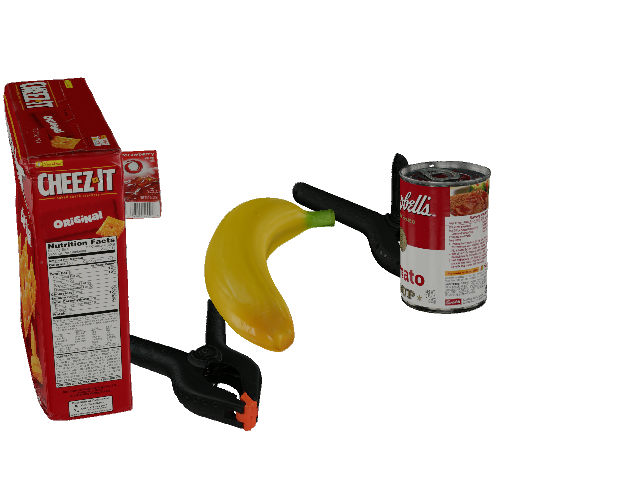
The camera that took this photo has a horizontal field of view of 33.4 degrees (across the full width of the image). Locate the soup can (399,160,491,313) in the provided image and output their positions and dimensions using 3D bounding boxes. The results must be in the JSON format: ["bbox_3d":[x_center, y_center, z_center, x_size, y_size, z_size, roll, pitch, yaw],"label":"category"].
[{"bbox_3d":[0.094,-0.003,0.807,0.068,0.102,0.068,-1,17,0],"label":"soup can"}]

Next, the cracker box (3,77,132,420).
[{"bbox_3d":[-0.194,0.004,0.812,0.072,0.214,0.164,-7,28,-19],"label":"cracker box"}]

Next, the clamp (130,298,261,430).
[{"bbox_3d":[-0.101,0.109,0.974,0.120,0.039,0.172,-30,46,-34],"label":"clamp"}]

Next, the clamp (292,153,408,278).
[{"bbox_3d":[0.074,-0.016,1.231,0.164,0.210,0.036,-13,-39,-26],"label":"clamp"}]

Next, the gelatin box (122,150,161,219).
[{"bbox_3d":[-0.210,-0.057,1.097,0.089,0.073,0.030,-3,-40,-11],"label":"gelatin box"}]

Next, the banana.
[{"bbox_3d":[-0.036,0.011,0.648,0.070,0.037,0.197,-1,23,9],"label":"banana"}]
